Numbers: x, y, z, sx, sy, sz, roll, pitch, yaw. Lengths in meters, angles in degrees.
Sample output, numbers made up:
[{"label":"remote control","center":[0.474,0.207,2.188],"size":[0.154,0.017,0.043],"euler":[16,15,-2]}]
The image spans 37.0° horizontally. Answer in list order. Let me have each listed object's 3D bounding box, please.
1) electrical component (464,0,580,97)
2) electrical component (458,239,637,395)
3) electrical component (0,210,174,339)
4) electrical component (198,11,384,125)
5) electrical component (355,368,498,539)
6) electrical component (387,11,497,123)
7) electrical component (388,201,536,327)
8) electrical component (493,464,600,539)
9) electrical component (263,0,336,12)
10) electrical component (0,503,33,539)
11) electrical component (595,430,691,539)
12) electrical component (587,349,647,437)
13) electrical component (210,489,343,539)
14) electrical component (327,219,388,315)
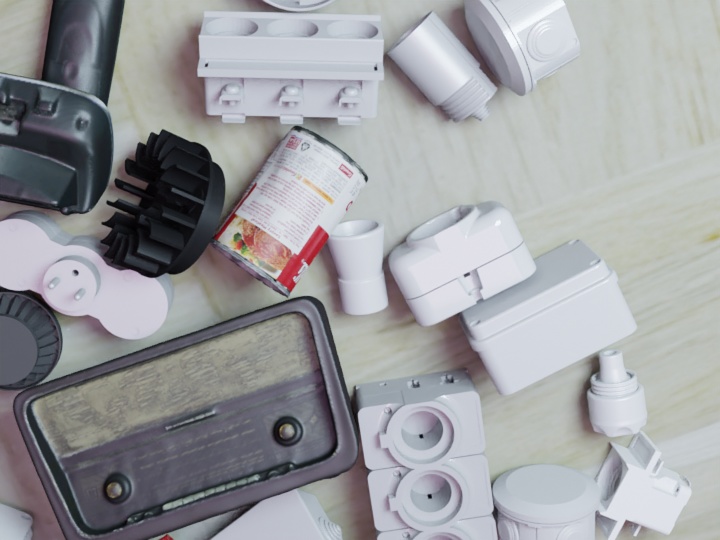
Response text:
[{"label":"electrical component","center":[0.110,-0.164,0.738],"size":[0.051,0.080,0.080],"euler":[-31,103,-1]},{"label":"electrical component","center":[0.133,0.032,0.785],"size":[0.113,0.078,0.057],"euler":[-27,106,4]},{"label":"electrical component","center":[-0.203,0.007,0.765],"size":[0.138,0.073,0.052],"euler":[24,101,-8]},{"label":"electrical component","center":[-0.047,-0.139,0.742],"size":[0.121,0.078,0.063],"euler":[1,125,-3]},{"label":"electrical component","center":[0.052,0.161,0.819],"size":[0.089,0.061,0.150],"euler":[-9,103,-1]},{"label":"electrical component","center":[0.062,-0.138,0.759],"size":[0.043,0.043,0.081],"euler":[-43,101,7]},{"label":"electrical component","center":[0.072,-0.009,0.785],"size":[0.095,0.053,0.059],"euler":[-27,103,4]},{"label":"electrical component","center":[0.142,0.186,0.821],"size":[0.080,0.080,0.051],"euler":[-4,108,-2]},{"label":"electrical component","center":[-0.040,-0.228,0.735],"size":[0.099,0.064,0.099],"euler":[2,116,3]},{"label":"electrical component","center":[-0.312,0.205,0.805],"size":[0.113,0.078,0.057],"euler":[23,104,-8]},{"label":"electrical component","center":[0.219,0.172,0.841],"size":[0.064,0.042,0.081],"euler":[22,102,-11]},{"label":"electrical component","center":[0.195,0.092,0.820],"size":[0.043,0.043,0.062],"euler":[-10,102,0]},{"label":"electrical component","center":[-0.057,0.224,0.816],"size":[0.100,0.048,0.099],"euler":[-38,60,6]},{"label":"electrical component","center":[0.000,0.000,0.791],"size":[0.044,0.044,0.065],"euler":[-9,109,-1]}]
